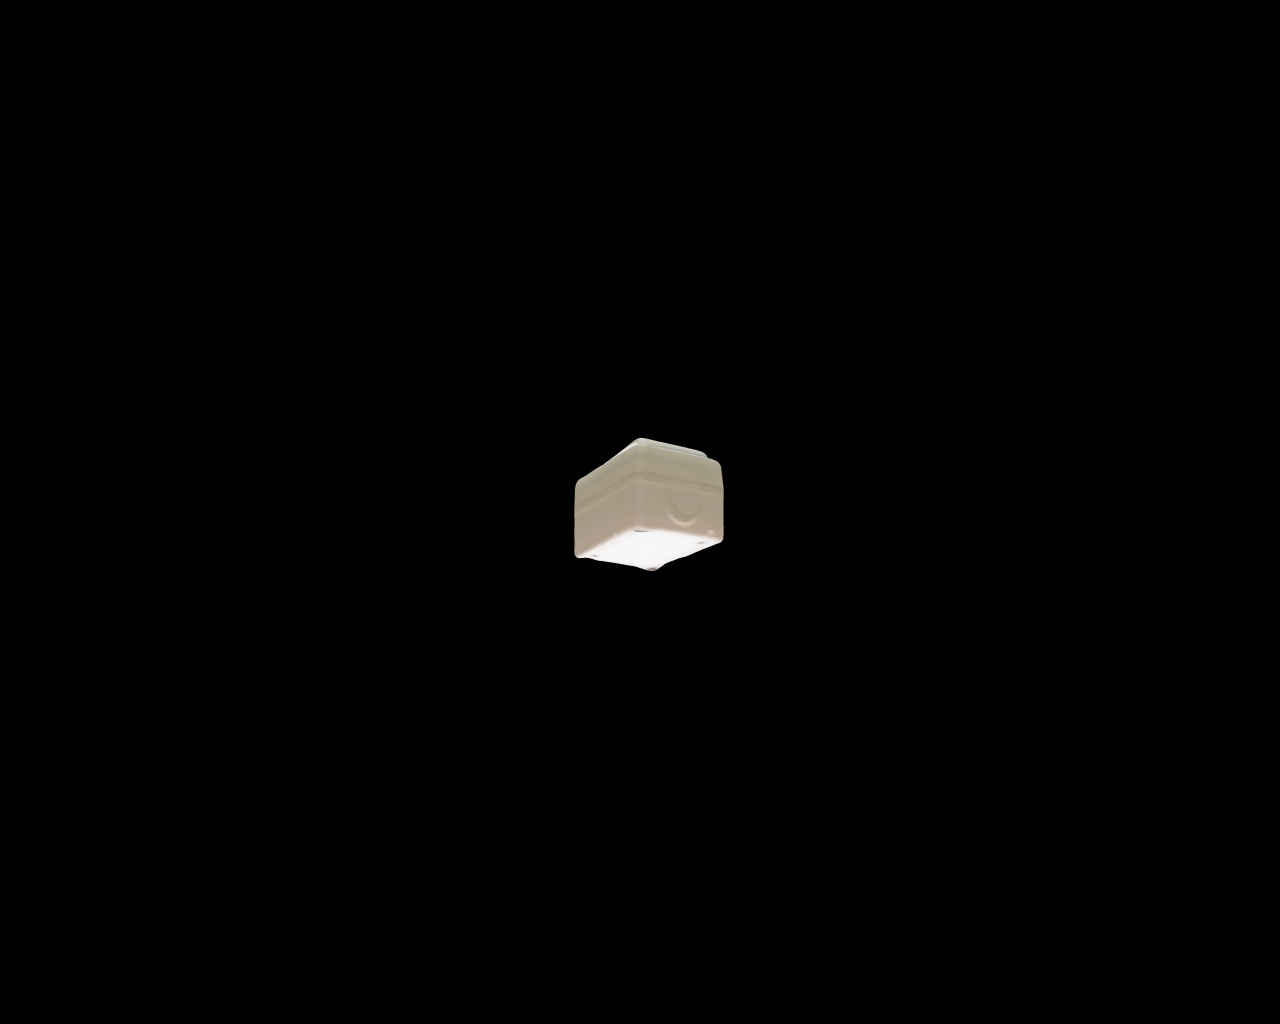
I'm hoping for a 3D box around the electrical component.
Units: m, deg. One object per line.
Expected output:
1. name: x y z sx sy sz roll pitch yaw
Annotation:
1. electrical component: 0.001 -0.003 0.650 0.062 0.061 0.096 11 -21 -30
